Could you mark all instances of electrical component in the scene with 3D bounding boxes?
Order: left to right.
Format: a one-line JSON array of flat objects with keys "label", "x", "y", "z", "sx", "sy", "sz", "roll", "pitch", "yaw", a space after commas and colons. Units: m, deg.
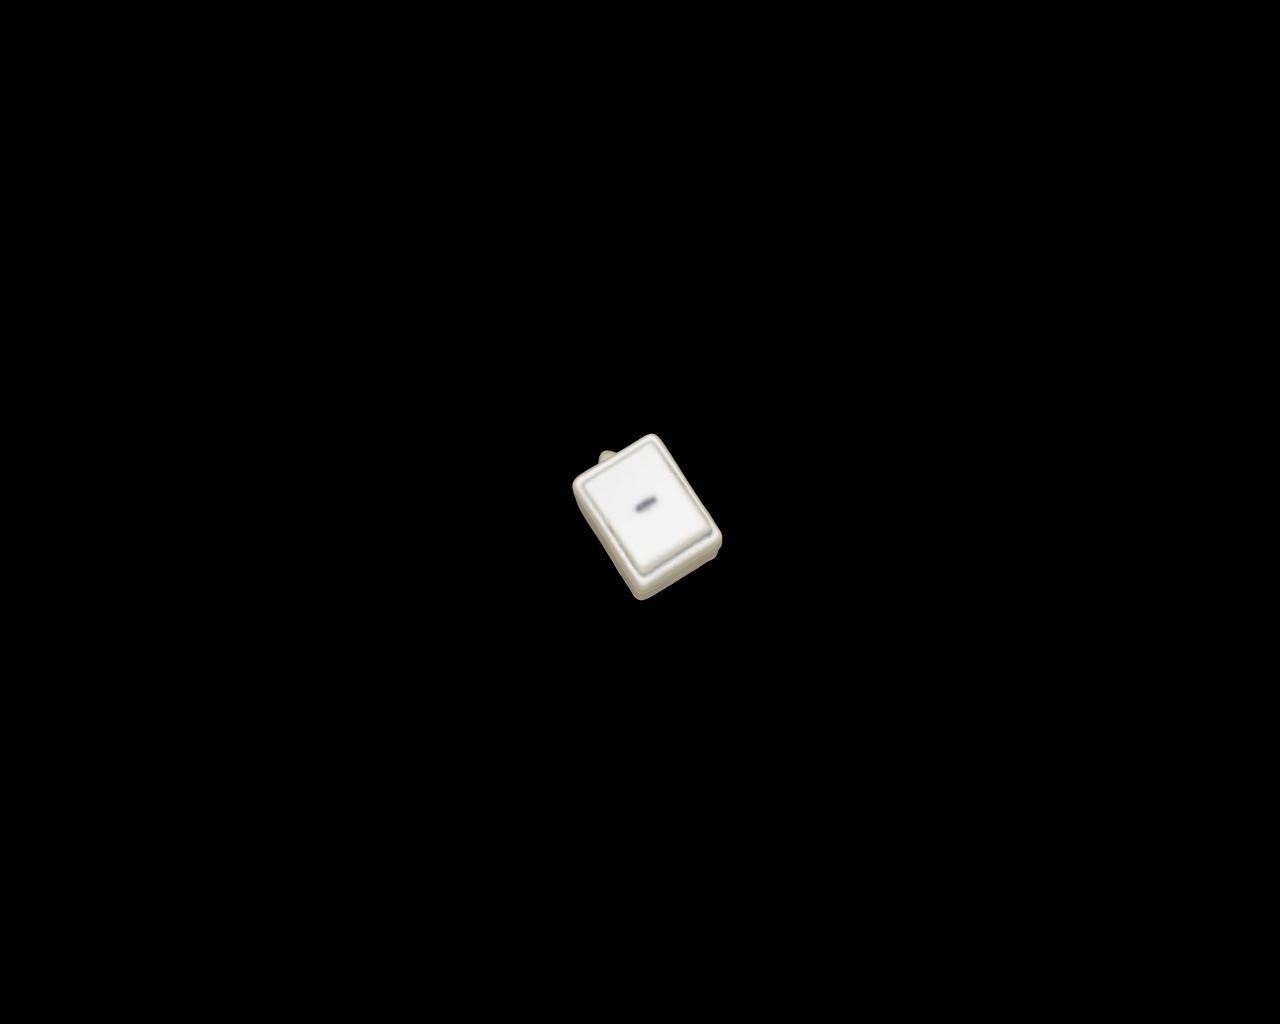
[{"label": "electrical component", "x": 0.001, "y": -0.003, "z": 0.650, "sx": 0.062, "sy": 0.096, "sz": 0.061, "roll": -31, "pitch": -11, "yaw": -7}]
